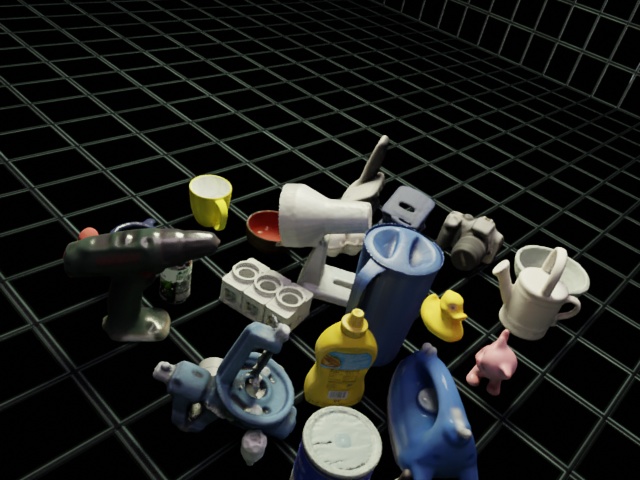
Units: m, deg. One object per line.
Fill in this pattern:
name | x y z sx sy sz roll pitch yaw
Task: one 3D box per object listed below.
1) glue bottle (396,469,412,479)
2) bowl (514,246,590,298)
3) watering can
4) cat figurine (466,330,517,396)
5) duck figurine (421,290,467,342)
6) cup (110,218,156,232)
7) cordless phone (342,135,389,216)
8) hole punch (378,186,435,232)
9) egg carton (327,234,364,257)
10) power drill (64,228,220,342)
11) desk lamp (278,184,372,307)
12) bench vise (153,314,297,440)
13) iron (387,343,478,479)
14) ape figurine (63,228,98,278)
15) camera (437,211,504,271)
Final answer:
glue bottle | 0.084 0.339 0.712 0.037 0.173 0.078 29 38 20
bowl | 0.507 0.090 1.283 0.167 0.075 0.167 10 36 -7
watering can | 0.433 0.098 1.144 0.173 0.194 0.101 9 36 -7
cat figurine | 0.314 0.210 1.015 0.067 0.118 0.128 25 37 14
duck figurine | 0.248 0.136 1.121 0.078 0.086 0.104 -8 41 -28
cup | -0.338 0.021 1.066 0.091 0.095 0.118 16 35 2
cordless phone | 0.115 -0.155 1.385 0.094 0.185 0.148 18 36 5
hole punch | 0.209 -0.065 1.376 0.108 0.091 0.101 30 38 21
egg carton | 0.036 -0.027 1.284 0.107 0.069 0.150 -4 39 -23
power drill | -0.285 0.067 0.924 0.230 0.208 0.075 2 37 -16
desk lamp | 0.010 0.004 1.108 0.203 0.213 0.118 15 35 2
bench vise | -0.123 0.195 0.795 0.208 0.220 0.121 1 37 -17
iron | 0.174 0.248 0.895 0.119 0.141 0.258 5 37 -13
ape figurine | -0.422 0.018 1.043 0.077 0.092 0.076 20 36 9
camera | 0.340 0.002 1.323 0.143 0.101 0.137 28 38 19
